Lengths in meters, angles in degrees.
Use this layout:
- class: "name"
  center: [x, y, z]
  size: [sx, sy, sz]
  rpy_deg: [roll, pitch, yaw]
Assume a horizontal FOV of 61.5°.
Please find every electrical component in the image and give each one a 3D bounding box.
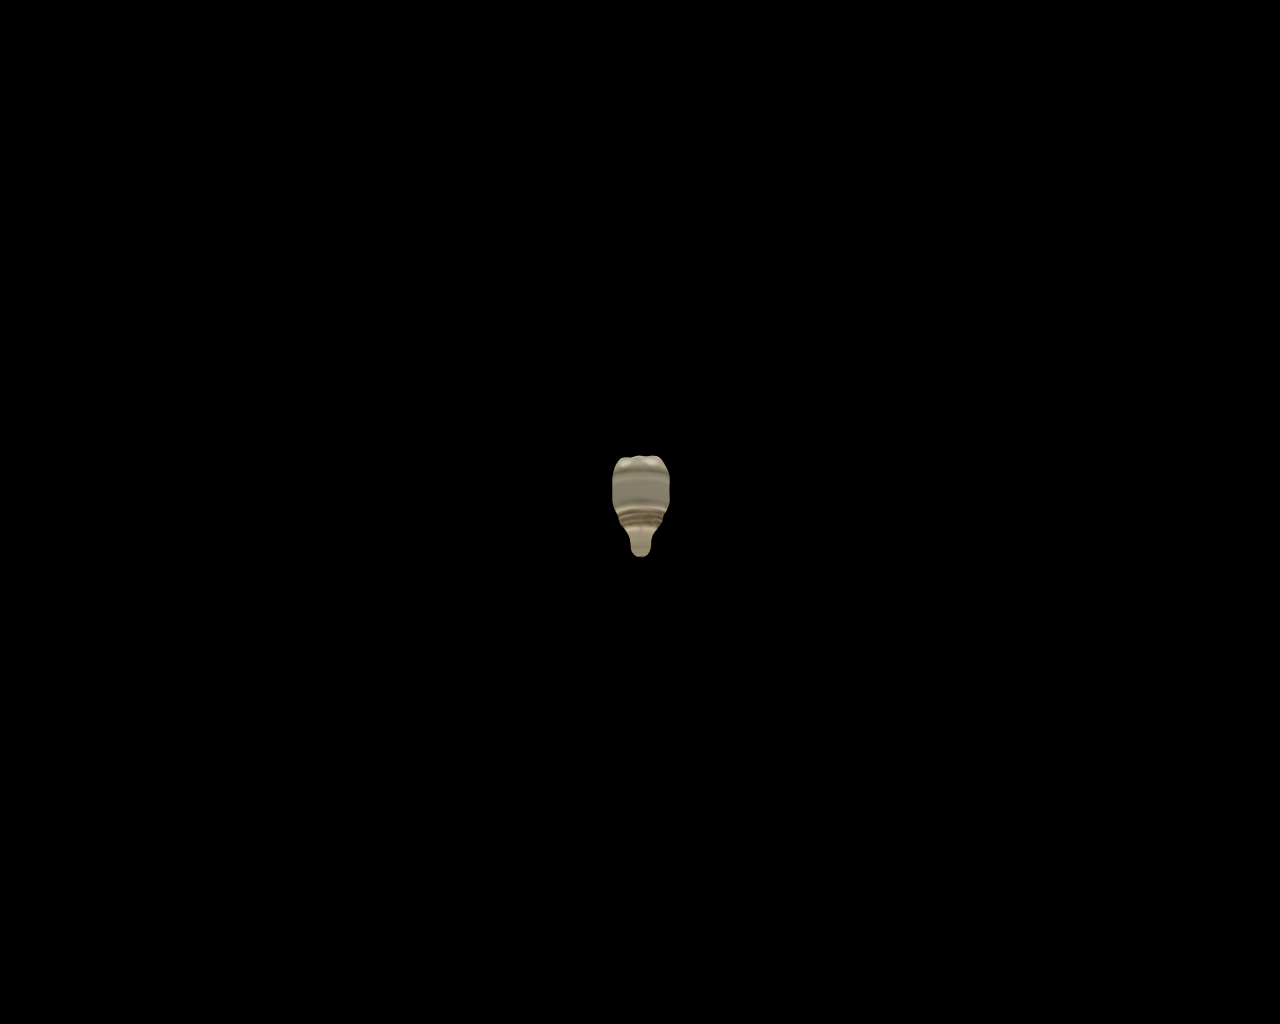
- class: "electrical component"
  center: [0.001, -0.003, 0.650]
  size: [0.035, 0.061, 0.035]
  rpy_deg: [0, -11, 0]
